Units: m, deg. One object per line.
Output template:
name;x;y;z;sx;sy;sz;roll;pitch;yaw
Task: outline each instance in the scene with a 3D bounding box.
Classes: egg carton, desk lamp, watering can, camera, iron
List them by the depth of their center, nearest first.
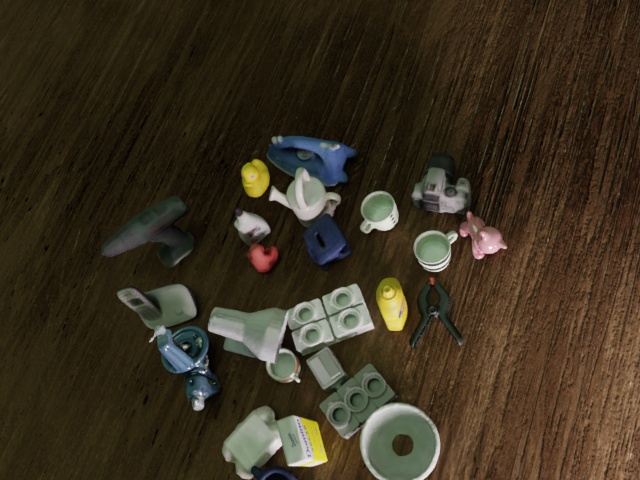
egg carton;-0.146;0.456;1.296;0.107;0.069;0.150;40;82;24
desk lamp;-0.155;0.214;1.314;0.202;0.214;0.118;9;71;17
camera;0.305;-0.146;1.410;0.143;0.101;0.137;10;72;17
watering can;-0.040;-0.107;1.425;0.172;0.194;0.101;-19;65;6
iron;-0.043;-0.232;1.505;0.257;0.142;0.119;12;72;18

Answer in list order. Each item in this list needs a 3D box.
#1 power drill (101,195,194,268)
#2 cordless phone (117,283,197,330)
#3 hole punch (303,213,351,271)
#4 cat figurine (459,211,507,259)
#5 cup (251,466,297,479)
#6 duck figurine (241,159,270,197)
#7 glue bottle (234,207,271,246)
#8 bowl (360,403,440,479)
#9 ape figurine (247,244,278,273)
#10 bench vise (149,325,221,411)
power drill;-0.418;-0.007;1.468;0.230;0.209;0.075;-42;65;-5
cordless phone;-0.400;0.149;1.415;0.147;0.185;0.094;-19;65;6
hole punch;0.013;0.005;1.425;0.101;0.091;0.108;-30;65;0
cat figurine;0.377;-0.013;1.330;0.067;0.118;0.127;-29;65;1
cup;-0.093;0.532;1.239;0.117;0.095;0.092;31;79;22
duck figurine;-0.182;-0.178;1.548;0.077;0.086;0.104;3;69;15
glue bottle;-0.182;-0.042;1.445;0.078;0.173;0.037;-43;65;-5
bowl;0.172;0.437;1.224;0.167;0.075;0.167;-5;68;12
ape figurine;-0.151;0.038;1.450;0.077;0.092;0.076;6;70;16
bench vise;-0.302;0.277;1.321;0.121;0.220;0.207;-38;65;-3
